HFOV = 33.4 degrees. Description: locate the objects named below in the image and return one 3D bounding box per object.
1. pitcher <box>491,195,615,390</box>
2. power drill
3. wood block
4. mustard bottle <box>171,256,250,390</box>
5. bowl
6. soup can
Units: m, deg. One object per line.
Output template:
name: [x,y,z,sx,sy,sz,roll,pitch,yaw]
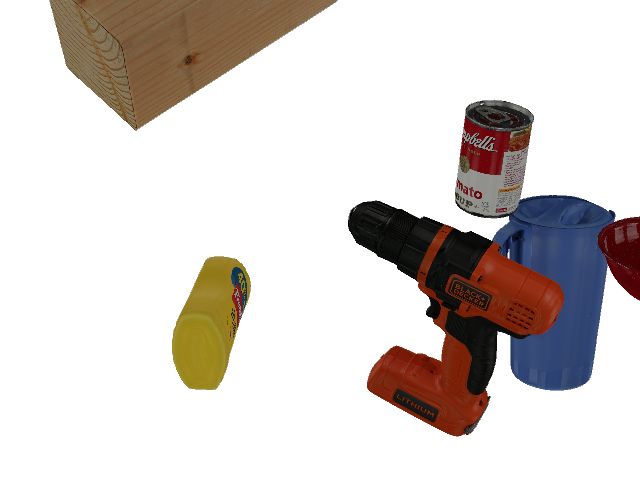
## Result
pitcher: [0.300,0.071,1.398,0.149,0.243,0.144,5,21,15]
power drill: [0.093,0.067,0.894,0.184,0.188,0.057,28,46,16]
wood block: [-0.084,-0.185,0.781,0.205,0.090,0.091,-37,-26,-23]
mustard bottle: [-0.113,0.072,1.166,0.058,0.096,0.191,1,28,7]
bowl: [0.380,0.030,1.159,0.162,0.055,0.162,0,26,0]
soup can: [0.174,-0.082,1.082,0.068,0.102,0.068,2,31,-2]
